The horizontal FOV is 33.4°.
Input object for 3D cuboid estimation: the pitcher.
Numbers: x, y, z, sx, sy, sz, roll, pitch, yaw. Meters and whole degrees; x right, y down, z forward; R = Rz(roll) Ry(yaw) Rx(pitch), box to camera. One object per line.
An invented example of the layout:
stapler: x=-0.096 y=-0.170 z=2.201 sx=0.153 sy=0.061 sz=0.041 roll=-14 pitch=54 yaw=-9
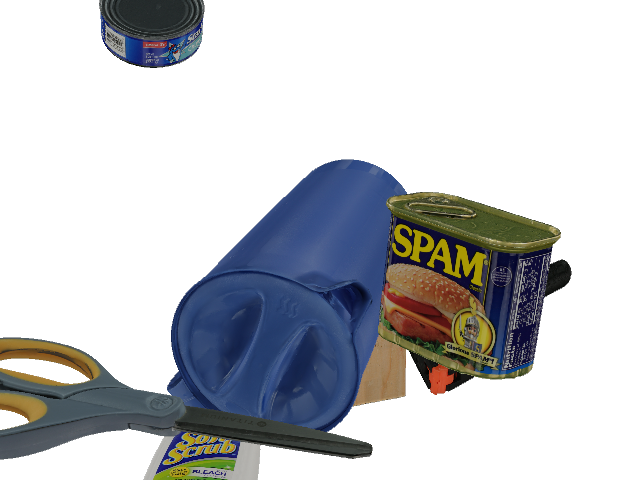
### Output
pitcher: x=-0.013 y=0.034 z=0.805 sx=0.149 sy=0.145 sz=0.242 roll=11 pitch=28 yaw=13

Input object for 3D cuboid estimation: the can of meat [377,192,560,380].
can of meat: x=0.082 y=0.025 z=0.620 sx=0.057 sy=0.084 sz=0.102 roll=-10 pitch=23 yaw=-42

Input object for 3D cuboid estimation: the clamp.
clamp: x=0.120 y=0.059 z=0.952 sx=0.165 sy=0.036 sz=0.209 roll=14 pitch=35 yaw=21

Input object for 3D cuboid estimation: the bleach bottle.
bleach bottle: x=-0.105 y=0.194 z=0.934 sx=0.102 sy=0.068 sz=0.251 roll=-1 pitch=23 yaw=1

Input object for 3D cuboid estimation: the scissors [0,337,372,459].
scissors: x=-0.087 y=0.084 z=0.470 sx=0.202 sy=0.016 sz=0.096 roll=15 pitch=27 yaw=26

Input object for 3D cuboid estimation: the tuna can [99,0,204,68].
tuna can: x=-0.140 y=-0.182 z=0.887 sx=0.086 sy=0.086 sz=0.034 roll=0 pitch=-41 yaw=-9

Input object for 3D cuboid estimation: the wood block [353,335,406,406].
wood block: x=0.034 y=0.067 z=1.168 sx=0.090 sy=0.206 sz=0.091 roll=-5 pitch=9 yaw=-36
